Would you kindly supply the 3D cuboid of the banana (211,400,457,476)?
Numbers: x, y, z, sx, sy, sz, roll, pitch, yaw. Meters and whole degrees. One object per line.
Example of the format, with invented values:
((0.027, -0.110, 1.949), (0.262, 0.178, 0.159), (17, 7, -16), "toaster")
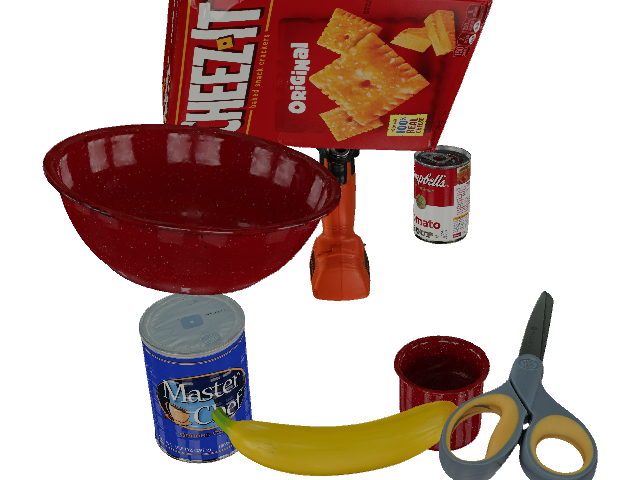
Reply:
((0.017, 0.149, 0.818), (0.197, 0.037, 0.069), (2, 43, -10), "banana")

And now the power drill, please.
((0.017, -0.045, 0.959), (0.057, 0.188, 0.184), (0, 21, 1), "power drill")

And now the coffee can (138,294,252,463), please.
((-0.122, 0.136, 1.067), (0.103, 0.140, 0.103), (-1, 32, 1), "coffee can")

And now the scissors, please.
((0.141, 0.091, 0.650), (0.096, 0.016, 0.201), (19, 35, 28), "scissors")

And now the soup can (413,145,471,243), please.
((0.145, -0.055, 1.285), (0.068, 0.102, 0.068), (-1, 27, 0), "soup can")

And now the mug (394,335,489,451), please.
((0.127, 0.149, 1.068), (0.093, 0.081, 0.117), (22, 39, 34), "mug")

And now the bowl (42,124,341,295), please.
((-0.072, -0.014, 0.590), (0.162, 0.055, 0.162), (7, 22, -3), "bowl")

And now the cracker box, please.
((-0.002, -0.139, 0.769), (0.213, 0.072, 0.164), (0, -35, -12), "cracker box")
